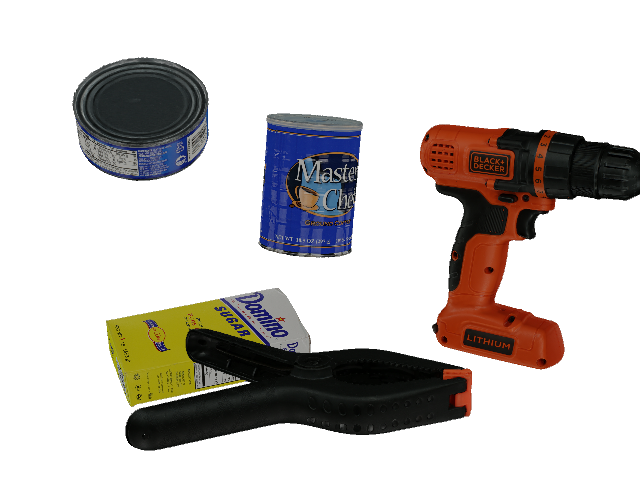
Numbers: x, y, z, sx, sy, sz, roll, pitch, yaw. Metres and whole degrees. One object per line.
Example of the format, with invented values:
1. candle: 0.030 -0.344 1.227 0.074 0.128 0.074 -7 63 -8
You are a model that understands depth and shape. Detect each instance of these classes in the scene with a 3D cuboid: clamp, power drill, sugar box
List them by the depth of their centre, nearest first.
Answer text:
1. clamp: -0.010 0.091 0.692 0.210 0.036 0.164 -1 15 0
2. power drill: 0.164 0.003 0.854 0.185 0.188 0.057 11 17 31
3. sugar box: -0.106 0.097 1.009 0.176 0.048 0.093 -13 33 -16

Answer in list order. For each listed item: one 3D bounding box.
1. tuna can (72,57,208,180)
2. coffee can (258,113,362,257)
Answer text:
1. tuna can: -0.115 -0.079 0.690 0.086 0.086 0.034 0 -43 -4
2. coffee can: -0.011 -0.061 1.148 0.103 0.140 0.103 4 11 -1
